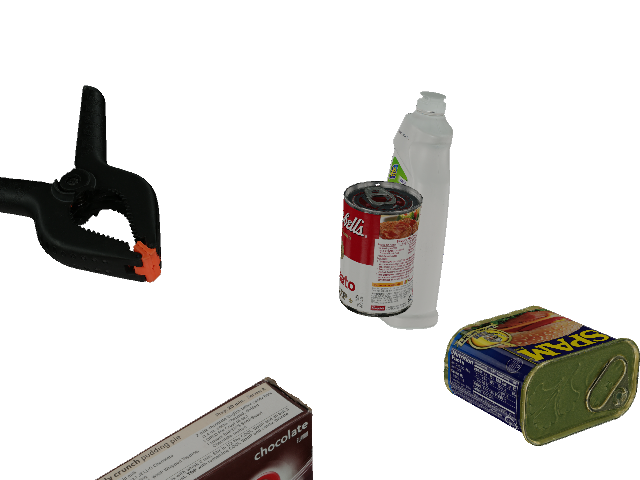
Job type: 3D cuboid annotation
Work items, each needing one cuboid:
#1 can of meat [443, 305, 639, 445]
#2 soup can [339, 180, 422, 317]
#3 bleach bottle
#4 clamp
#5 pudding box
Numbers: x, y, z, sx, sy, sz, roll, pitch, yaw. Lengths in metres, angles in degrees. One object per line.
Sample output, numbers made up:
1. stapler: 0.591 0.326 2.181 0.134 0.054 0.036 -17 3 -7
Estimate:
1. can of meat: 0.145 0.086 0.711 0.101 0.057 0.084 -12 20 -30
2. soup can: 0.052 0.007 0.933 0.068 0.102 0.068 2 26 -1
3. bleach bottle: 0.105 -0.036 1.172 0.068 0.251 0.103 0 22 -23
4. clamp: -0.185 -0.042 0.832 0.210 0.036 0.164 32 58 28
5. pudding box: -0.055 0.130 0.510 0.113 0.090 0.039 -30 46 -33
